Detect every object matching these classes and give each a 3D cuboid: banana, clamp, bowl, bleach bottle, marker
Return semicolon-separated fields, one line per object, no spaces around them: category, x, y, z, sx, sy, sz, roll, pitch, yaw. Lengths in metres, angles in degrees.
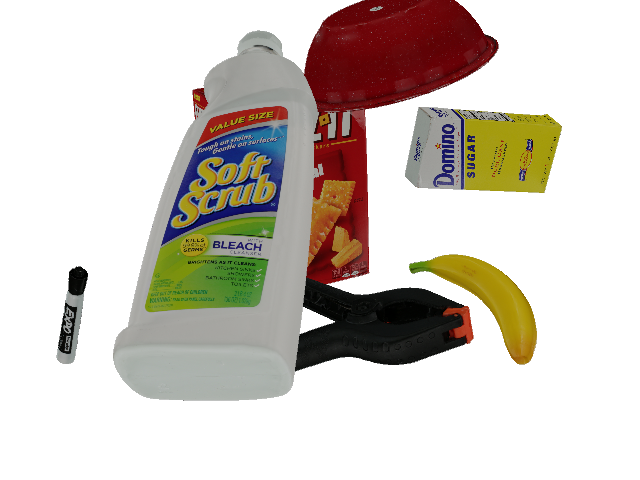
banana;0.174;0.062;1.115;0.069;0.037;0.198;-36;39;-10
clamp;0.026;0.070;0.812;0.172;0.039;0.120;1;38;30
bowl;0.052;-0.155;0.826;0.162;0.055;0.162;-16;22;6
bleach bottle;-0.056;-0.028;0.654;0.102;0.251;0.068;-1;-34;7
marker;-0.251;0.076;1.082;0.020;0.121;0.020;12;34;-8

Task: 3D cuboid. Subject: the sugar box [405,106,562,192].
sugar box;0.197;-0.108;1.293;0.176;0.093;0.048;-1;26;-20

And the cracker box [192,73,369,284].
cracker box;-0.035;-0.054;1.086;0.164;0.214;0.072;-12;23;-23
